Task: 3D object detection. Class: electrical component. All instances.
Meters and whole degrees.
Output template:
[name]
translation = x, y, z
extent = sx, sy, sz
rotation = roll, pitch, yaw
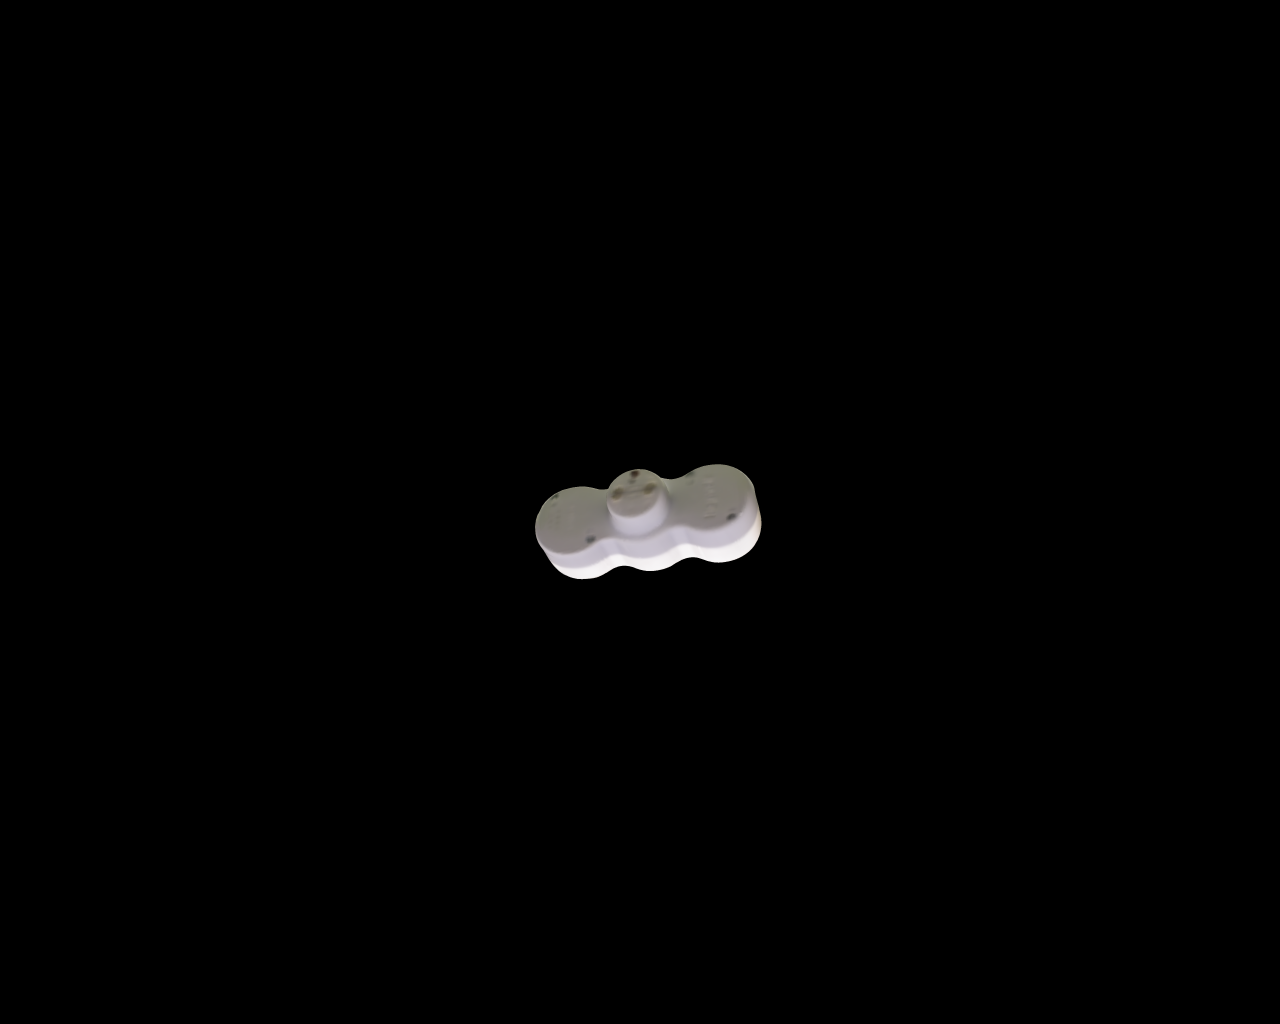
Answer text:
[electrical component]
translation = 0.001, -0.003, 0.650
extent = 0.138, 0.052, 0.073
rotation = -8, -35, 11
